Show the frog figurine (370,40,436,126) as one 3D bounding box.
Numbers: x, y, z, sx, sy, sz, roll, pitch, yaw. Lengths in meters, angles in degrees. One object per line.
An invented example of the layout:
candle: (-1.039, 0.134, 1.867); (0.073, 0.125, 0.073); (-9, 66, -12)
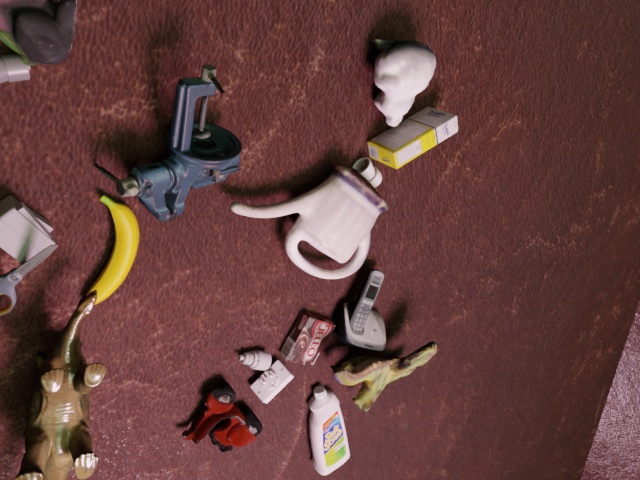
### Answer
frog figurine: (0.157, -0.301, 0.999); (0.138, 0.123, 0.158); (-10, 107, -53)

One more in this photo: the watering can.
watering can: (0.003, -0.051, 1.012); (0.343, 0.105, 0.225); (37, 87, -41)

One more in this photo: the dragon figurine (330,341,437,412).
dragon figurine: (0.162, 0.293, 1.211); (0.243, 0.124, 0.404); (-29, 159, -3)
